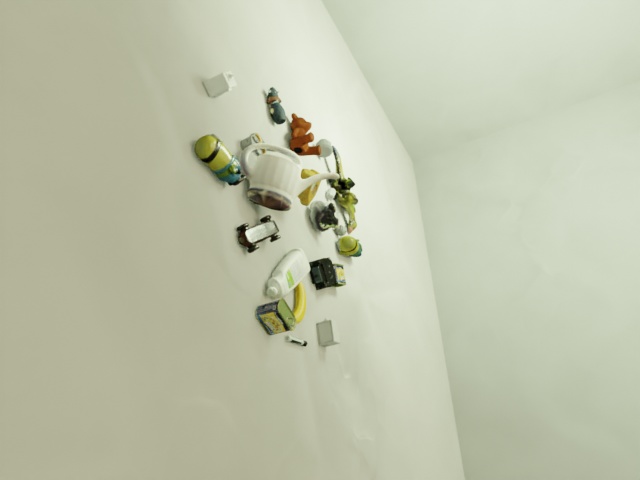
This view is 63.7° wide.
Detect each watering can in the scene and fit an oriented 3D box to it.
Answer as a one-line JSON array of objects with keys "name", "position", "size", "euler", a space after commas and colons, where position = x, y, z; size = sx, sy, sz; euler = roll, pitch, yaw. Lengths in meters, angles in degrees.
[{"name": "watering can", "position": [-0.107, -0.196, 1.717], "size": [0.346, 0.102, 0.228], "euler": [19, 68, -16]}]

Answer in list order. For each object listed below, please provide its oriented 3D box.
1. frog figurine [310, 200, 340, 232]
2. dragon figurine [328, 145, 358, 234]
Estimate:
[{"name": "frog figurine", "position": [0.006, -0.107, 2.117], "size": [0.135, 0.123, 0.161], "euler": [50, -6, -26]}, {"name": "dragon figurine", "position": [0.120, -0.232, 2.485], "size": [0.239, 0.122, 0.417], "euler": [63, 18, -69]}]
